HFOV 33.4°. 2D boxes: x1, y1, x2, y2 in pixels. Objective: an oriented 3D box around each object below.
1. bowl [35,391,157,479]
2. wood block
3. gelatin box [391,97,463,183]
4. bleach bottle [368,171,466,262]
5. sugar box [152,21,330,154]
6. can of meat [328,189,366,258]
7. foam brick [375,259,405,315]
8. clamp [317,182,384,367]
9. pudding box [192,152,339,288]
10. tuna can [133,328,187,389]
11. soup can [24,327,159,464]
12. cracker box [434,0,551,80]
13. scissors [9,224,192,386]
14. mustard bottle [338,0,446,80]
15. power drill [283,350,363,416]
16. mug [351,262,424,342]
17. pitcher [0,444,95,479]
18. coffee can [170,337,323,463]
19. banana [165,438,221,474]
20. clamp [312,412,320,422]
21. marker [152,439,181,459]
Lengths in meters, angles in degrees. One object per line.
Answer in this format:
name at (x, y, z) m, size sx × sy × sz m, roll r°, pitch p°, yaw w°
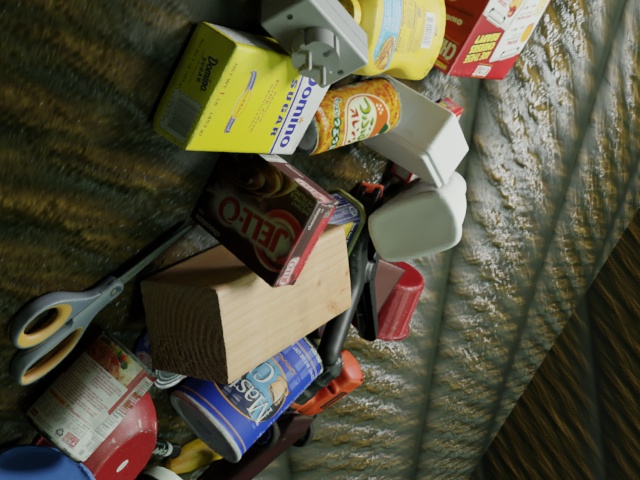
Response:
bowl at (-0.211, 0.206, 1.041) m, size 0.162 × 0.055 × 0.162 m, roll -44°, pitch 157°, yaw -25°
wood block at (-0.063, 0.051, 1.014) m, size 0.205 × 0.091 × 0.090 m, roll -27°, pitch 117°, yaw -52°
gelatin box at (0.127, -0.119, 1.276) m, size 0.073 × 0.030 × 0.089 m, roll -33°, pitch 153°, yaw -43°
bleach bottle at (0.132, -0.042, 1.247) m, size 0.103 × 0.068 × 0.250 m, roll -17°, pitch -171°, yaw 20°
sugar box at (-0.056, -0.119, 0.873) m, size 0.176 × 0.048 × 0.093 m, roll -5°, pitch 128°, yaw -61°
can of meat at (-0.008, 0.001, 1.146) m, size 0.083 × 0.057 × 0.102 m, roll -19°, pitch 140°, yaw -53°
foam brick at (0.058, 0.051, 1.343) m, size 0.051 × 0.053 × 0.078 m, roll 22°, pitch 104°, yaw -38°
clamp at (0.048, 0.039, 1.251) m, size 0.164 × 0.036 × 0.210 m, roll 3°, pitch 97°, yaw -71°
pudding box at (-0.049, -0.026, 0.936) m, size 0.039 × 0.114 × 0.090 m, roll 0°, pitch 123°, yaw -54°
tuna can at (-0.143, 0.102, 1.051) m, size 0.086 × 0.034 × 0.086 m, roll -43°, pitch 157°, yaw -24°
soup can at (-0.200, 0.137, 0.938) m, size 0.102 × 0.068 × 0.068 m, roll -49°, pitch 158°, yaw -11°
cracker box at (0.191, -0.277, 1.109) m, size 0.163 × 0.072 × 0.214 m, roll -11°, pitch 134°, yaw -59°
scissors at (-0.185, 0.038, 0.888) m, size 0.201 × 0.016 × 0.096 m, roll -47°, pitch 158°, yaw -15°
mustard bottle at (0.049, -0.194, 0.949) m, size 0.191 × 0.058 × 0.096 m, roll -11°, pitch 114°, yaw -60°
power drill at (-0.017, 0.183, 1.343) m, size 0.185 × 0.057 × 0.187 m, roll -34°, pitch 165°, yaw 22°
mug at (0.091, 0.071, 1.429) m, size 0.117 × 0.093 × 0.082 m, roll -66°, pitch 176°, yaw -64°
pitcher at (-0.275, 0.307, 0.966) m, size 0.149 × 0.145 × 0.243 m, roll -71°, pitch -175°, yaw -68°
coffee can at (-0.080, 0.158, 1.173) m, size 0.140 × 0.103 × 0.103 m, roll -44°, pitch 157°, yaw -23°
banana at (-0.131, 0.272, 1.333) m, size 0.069 × 0.037 × 0.197 m, roll -52°, pitch 159°, yaw -4°
clamp at (-0.018, 0.233, 1.507) m, size 0.171 × 0.039 × 0.120 m, roll -41°, pitch 153°, yaw -29°
marker at (-0.183, 0.230, 1.186) m, size 0.020 × 0.020 × 0.121 m, roll -52°, pitch 159°, yaw -3°
